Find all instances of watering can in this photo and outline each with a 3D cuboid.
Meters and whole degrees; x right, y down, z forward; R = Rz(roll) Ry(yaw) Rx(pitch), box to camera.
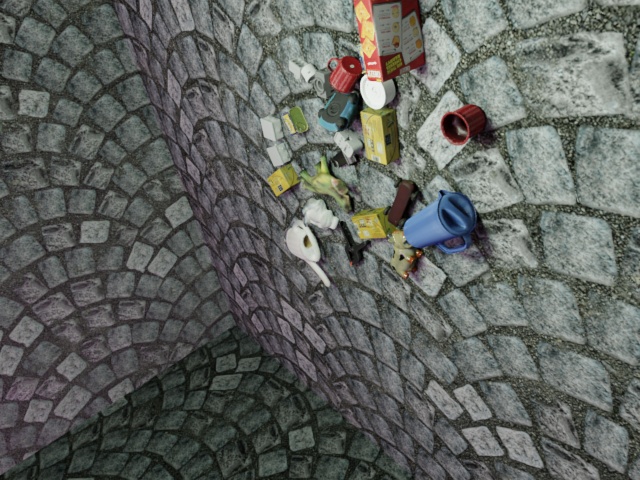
[{"bbox_3d":[-0.063,0.058,2.442,0.225,0.105,0.343,13,128,56],"label":"watering can"}]

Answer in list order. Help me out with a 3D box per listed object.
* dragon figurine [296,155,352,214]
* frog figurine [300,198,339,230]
[{"bbox_3d":[0.030,-0.193,2.054,0.243,0.123,0.406,51,169,4],"label":"dragon figurine"},{"bbox_3d":[0.007,-0.110,2.194,0.159,0.125,0.134,5,120,15],"label":"frog figurine"}]
